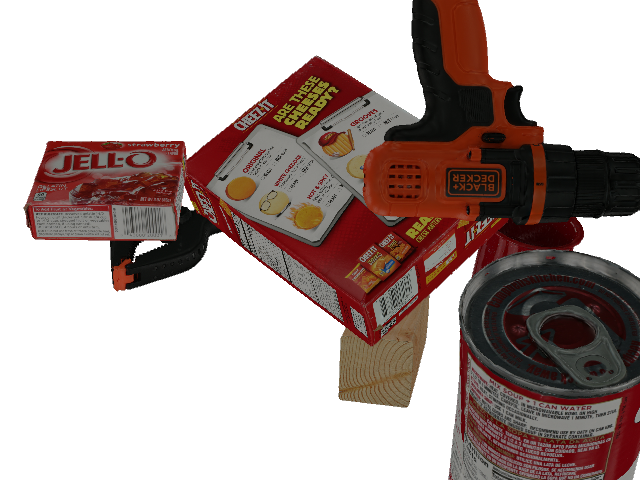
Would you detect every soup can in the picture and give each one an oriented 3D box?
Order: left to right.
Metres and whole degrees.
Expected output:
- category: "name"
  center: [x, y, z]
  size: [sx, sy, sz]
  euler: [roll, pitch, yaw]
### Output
- category: "soup can"
  center: [0.080, 0.064, 0.379]
  size: [0.068, 0.102, 0.068]
  euler: [-1, 39, 1]

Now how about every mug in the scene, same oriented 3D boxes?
- category: "mug"
  center: [0.179, 0.010, 0.987]
  size: [0.093, 0.081, 0.117]
  euler: [-11, 37, -28]

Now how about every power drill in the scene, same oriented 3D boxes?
- category: "power drill"
  center: [0.119, -0.103, 0.665]
  size: [0.184, 0.188, 0.057]
  euler: [0, 3, -2]

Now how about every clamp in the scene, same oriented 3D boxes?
- category: "clamp"
  center: [-0.151, -0.022, 1.056]
  size: [0.165, 0.036, 0.209]
  euler: [24, 40, 21]

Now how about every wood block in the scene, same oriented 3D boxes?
- category: "wood block"
  center: [0.087, 0.130, 1.396]
  size: [0.091, 0.090, 0.206]
  euler: [5, 19, 10]

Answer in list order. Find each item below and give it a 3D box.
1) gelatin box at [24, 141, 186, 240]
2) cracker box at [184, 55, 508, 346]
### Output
- category: "gelatin box"
  center: [-0.129, -0.032, 0.655]
  size: [0.089, 0.030, 0.073]
  euler: [1, 36, -1]
- category: "cracker box"
  center: [0.019, -0.037, 0.862]
  size: [0.214, 0.164, 0.072]
  euler: [36, -24, 31]
